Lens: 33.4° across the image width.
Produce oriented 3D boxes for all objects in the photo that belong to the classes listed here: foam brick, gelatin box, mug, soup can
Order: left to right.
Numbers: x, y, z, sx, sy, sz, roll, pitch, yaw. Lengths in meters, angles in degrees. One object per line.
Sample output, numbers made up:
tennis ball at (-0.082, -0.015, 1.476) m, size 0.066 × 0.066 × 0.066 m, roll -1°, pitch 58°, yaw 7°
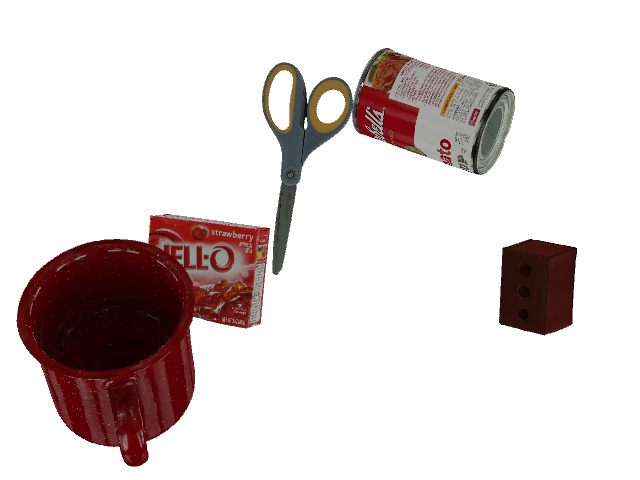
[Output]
mug at (-0.109, 0.069, 0.581) m, size 0.093 × 0.117 × 0.081 m, roll -13°, pitch -40°, yaw -12°
gelatin box at (-0.085, 0.022, 0.788) m, size 0.089 × 0.073 × 0.030 m, roll 8°, pitch 6°, yaw 18°
soup can at (0.084, -0.096, 0.790) m, size 0.102 × 0.068 × 0.068 m, roll 22°, pitch 9°, yaw 23°
foam brick at (0.205, 0.043, 1.006) m, size 0.053 × 0.078 × 0.051 m, roll 12°, pitch 20°, yaw 41°

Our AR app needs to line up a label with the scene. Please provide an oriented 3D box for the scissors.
scissors at (-0.010, -0.072, 1.025) m, size 0.096 × 0.202 × 0.016 m, roll -7°, pitch 0°, yaw 2°
